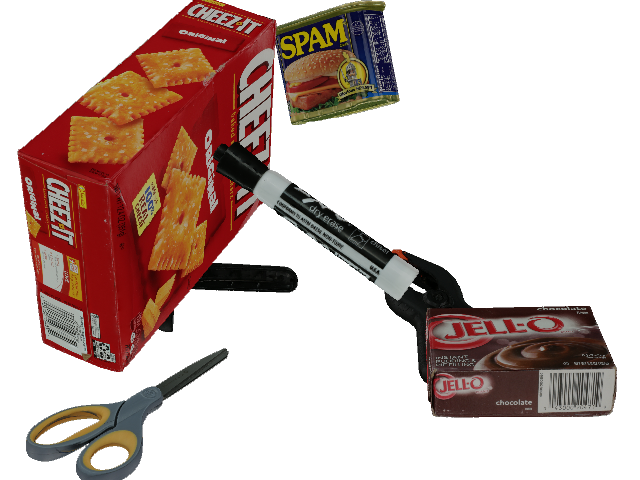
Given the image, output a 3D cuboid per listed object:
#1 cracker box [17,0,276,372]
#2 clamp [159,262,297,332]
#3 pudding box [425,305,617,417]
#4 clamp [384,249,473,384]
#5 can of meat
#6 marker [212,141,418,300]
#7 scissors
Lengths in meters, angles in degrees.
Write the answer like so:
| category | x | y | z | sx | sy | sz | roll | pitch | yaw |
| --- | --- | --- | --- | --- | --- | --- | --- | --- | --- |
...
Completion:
| category | x | y | z | sx | sy | sz | roll | pitch | yaw |
| --- | --- | --- | --- | --- | --- | --- | --- | --- | --- |
| cracker box | -0.105 | -0.041 | 0.718 | 0.072 | 0.164 | 0.213 | 21 | 44 | 16 |
| clamp | -0.150 | 0.040 | 1.055 | 0.210 | 0.036 | 0.164 | 13 | 21 | 38 |
| pudding box | 0.125 | 0.076 | 0.684 | 0.113 | 0.039 | 0.090 | 1 | 22 | 3 |
| clamp | 0.126 | 0.071 | 1.065 | 0.120 | 0.039 | 0.171 | -3 | 44 | -23 |
| can of meat | 0.013 | -0.149 | 0.906 | 0.102 | 0.084 | 0.057 | -10 | 2 | 36 |
| marker | -0.004 | -0.012 | 0.544 | 0.121 | 0.020 | 0.020 | 35 | 4 | 6 |
| scissors | -0.132 | 0.139 | 0.847 | 0.201 | 0.016 | 0.096 | -17 | 36 | -35 |
